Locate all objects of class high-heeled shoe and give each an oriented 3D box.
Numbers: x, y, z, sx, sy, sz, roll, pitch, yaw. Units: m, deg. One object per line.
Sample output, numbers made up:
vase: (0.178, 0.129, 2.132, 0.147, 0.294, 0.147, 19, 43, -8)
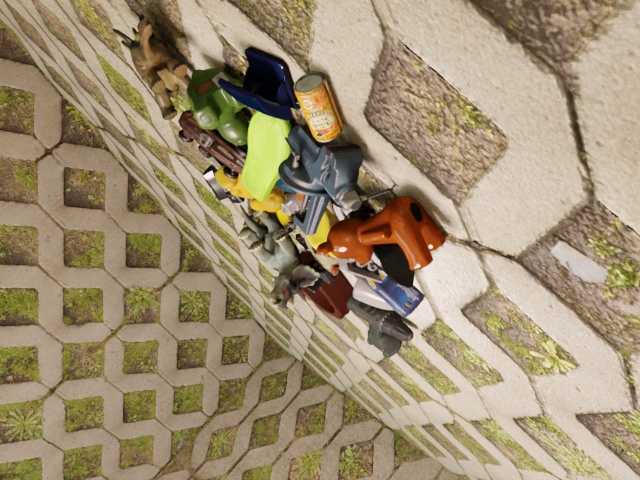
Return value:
high-heeled shoe: (0.103, -0.002, 1.116, 0.145, 0.086, 0.248, 21, 146, 54)

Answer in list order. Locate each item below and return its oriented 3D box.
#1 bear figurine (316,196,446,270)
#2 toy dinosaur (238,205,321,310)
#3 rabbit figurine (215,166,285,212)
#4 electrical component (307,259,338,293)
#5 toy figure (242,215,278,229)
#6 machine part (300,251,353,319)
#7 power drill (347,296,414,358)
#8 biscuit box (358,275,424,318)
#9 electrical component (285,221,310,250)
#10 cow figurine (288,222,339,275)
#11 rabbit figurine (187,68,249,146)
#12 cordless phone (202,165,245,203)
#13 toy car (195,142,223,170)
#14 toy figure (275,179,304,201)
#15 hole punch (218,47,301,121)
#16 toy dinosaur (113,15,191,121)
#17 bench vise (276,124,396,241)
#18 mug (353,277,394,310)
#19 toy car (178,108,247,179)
bear figurine: (0.103, 0.004, 0.966, 0.196, 0.120, 0.132, -29, 98, 34)
toy dinosaur: (-0.115, 0.028, 1.462, 0.192, 0.131, 0.405, 54, -177, -32)
rabbit figurine: (-0.157, -0.126, 1.337, 0.173, 0.122, 0.162, 39, 167, 15)
electrical component: (0.006, 0.082, 1.457, 0.075, 0.119, 0.047, 29, 158, 46)
toy figure: (-0.180, -0.042, 1.652, 0.180, 0.082, 0.089, 24, 156, 53)
machine part: (0.007, 0.134, 1.631, 0.201, 0.087, 0.201, 19, 151, 55)
power drill: (0.182, 0.257, 1.537, 0.232, 0.086, 0.207, 34, 164, 34)
biscuit box: (0.148, 0.092, 1.261, 0.203, 0.059, 0.062, 42, 163, 7)
electrical component: (-0.048, -0.012, 1.431, 0.102, 0.045, 0.078, 43, -148, -45)
cow figurine: (-0.003, -0.004, 1.345, 0.127, 0.085, 0.194, 32, 163, 30)
rabbit figurine: (-0.213, -0.268, 1.140, 0.159, 0.121, 0.170, 39, 168, 34)
cordless phone: (-0.225, -0.161, 1.511, 0.184, 0.089, 0.146, 16, 149, 35)
toy car: (-0.245, -0.207, 1.421, 0.201, 0.073, 0.056, 49, 161, -18)
toy figure: (-0.046, -0.122, 1.205, 0.155, 0.058, 0.064, 32, 175, 22)
hole punch: (-0.107, -0.264, 0.966, 0.142, 0.092, 0.115, 28, 161, 32)
toy dinosaur: (-0.358, -0.381, 1.206, 0.198, 0.105, 0.471, 58, 169, 3)
bench vise: (-0.001, -0.093, 1.007, 0.224, 0.129, 0.240, 44, 135, 26)
mug: (0.147, 0.136, 1.335, 0.107, 0.081, 0.109, 25, 151, 26)
toy car: (-0.242, -0.220, 1.232, 0.202, 0.053, 0.089, 41, 122, 0)
